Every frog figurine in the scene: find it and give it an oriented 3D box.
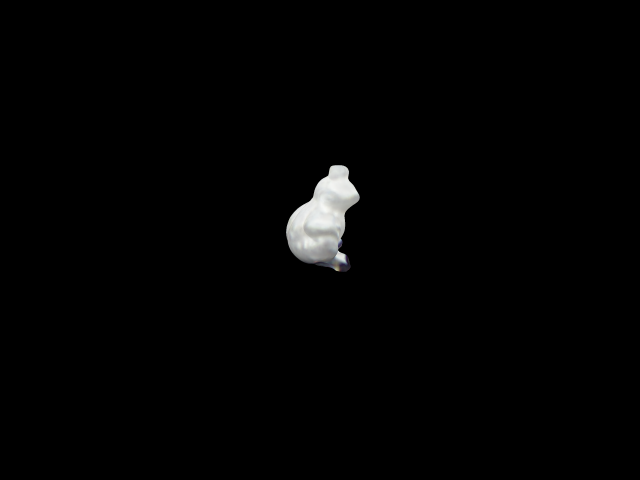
[{"bbox_3d":[0.003,-0.043,0.850,0.123,0.156,0.140,4,29,7],"label":"frog figurine"}]
